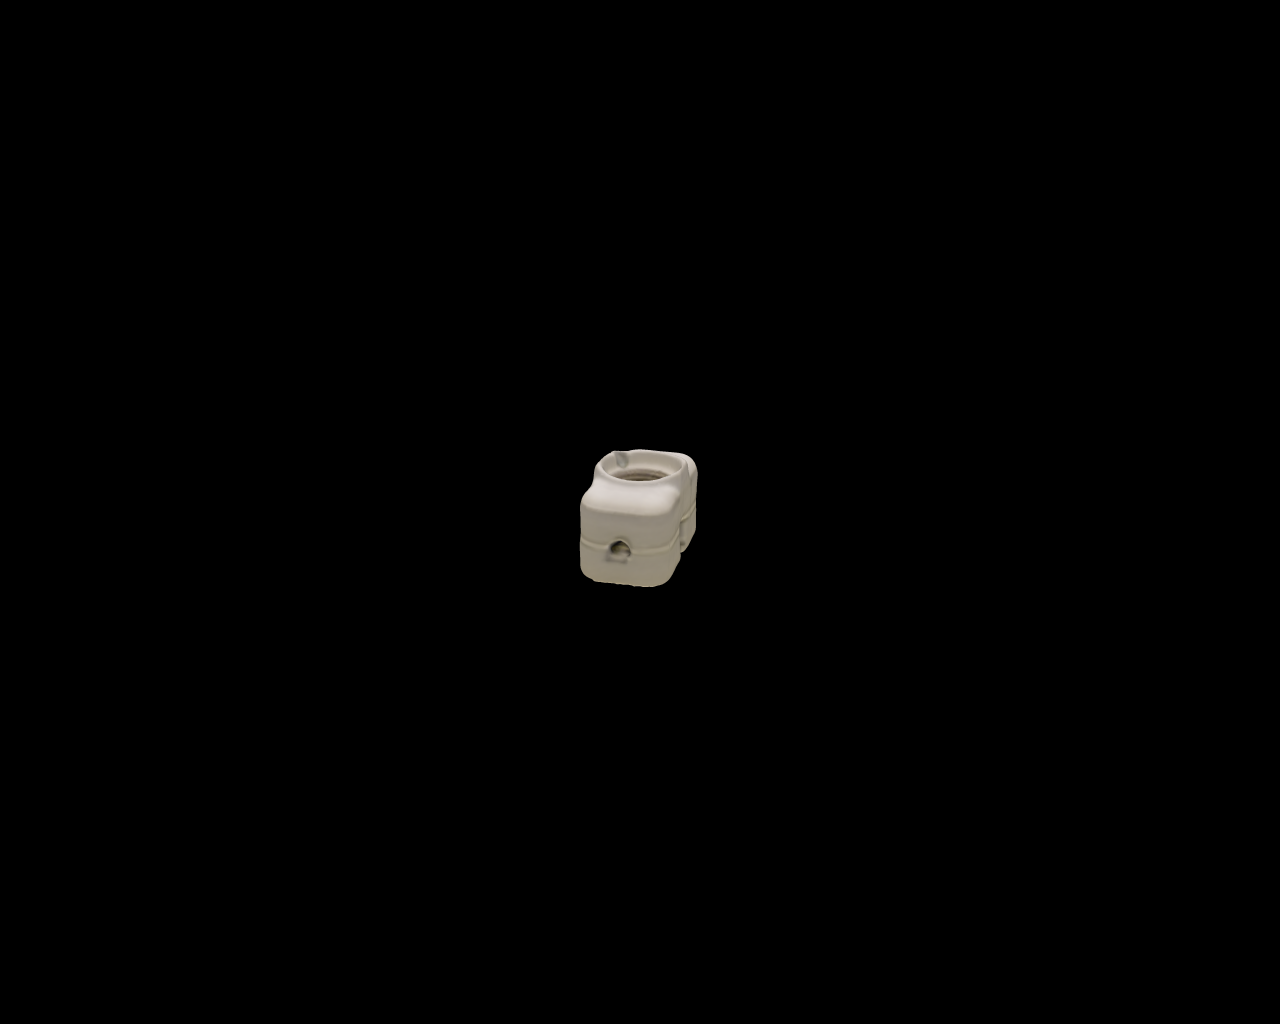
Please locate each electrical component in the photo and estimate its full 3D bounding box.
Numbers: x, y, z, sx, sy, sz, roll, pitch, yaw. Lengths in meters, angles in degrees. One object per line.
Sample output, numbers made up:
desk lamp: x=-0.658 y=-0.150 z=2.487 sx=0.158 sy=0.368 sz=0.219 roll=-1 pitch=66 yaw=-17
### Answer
electrical component: x=0.001 y=-0.003 z=0.650 sx=0.054 sy=0.059 sz=0.095 roll=6 pitch=23 yaw=14
